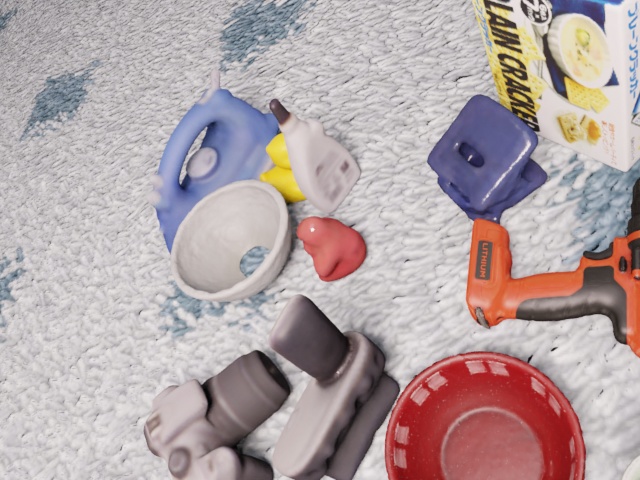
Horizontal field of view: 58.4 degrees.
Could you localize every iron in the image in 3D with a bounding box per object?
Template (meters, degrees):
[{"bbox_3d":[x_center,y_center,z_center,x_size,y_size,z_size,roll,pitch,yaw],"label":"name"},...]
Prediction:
[{"bbox_3d":[-0.161,-0.097,0.774,0.118,0.142,0.258,16,69,36],"label":"iron"}]

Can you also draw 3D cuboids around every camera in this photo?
[{"bbox_3d":[-0.097,0.185,0.581,0.137,0.101,0.142,-39,49,1],"label":"camera"}]

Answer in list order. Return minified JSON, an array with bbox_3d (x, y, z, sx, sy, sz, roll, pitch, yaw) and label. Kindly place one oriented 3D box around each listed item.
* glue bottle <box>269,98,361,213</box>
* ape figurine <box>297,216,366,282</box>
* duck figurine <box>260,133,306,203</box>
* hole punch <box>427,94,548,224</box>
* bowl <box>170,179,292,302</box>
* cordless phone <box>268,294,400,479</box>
[{"bbox_3d":[-0.012,-0.106,0.676,0.037,0.174,0.078,29,77,39],"label":"glue bottle"},{"bbox_3d":[0.006,0.002,0.648,0.076,0.092,0.078,-1,60,29],"label":"ape figurine"},{"bbox_3d":[-0.039,-0.102,0.745,0.104,0.086,0.077,-23,51,15],"label":"duck figurine"},{"bbox_3d":[0.173,-0.084,0.611,0.101,0.091,0.108,-38,49,3],"label":"hole punch"},{"bbox_3d":[-0.098,0.012,0.712,0.167,0.075,0.167,-14,54,21],"label":"bowl"},{"bbox_3d":[-0.015,0.133,0.513,0.093,0.186,0.148,15,69,36],"label":"cordless phone"}]
